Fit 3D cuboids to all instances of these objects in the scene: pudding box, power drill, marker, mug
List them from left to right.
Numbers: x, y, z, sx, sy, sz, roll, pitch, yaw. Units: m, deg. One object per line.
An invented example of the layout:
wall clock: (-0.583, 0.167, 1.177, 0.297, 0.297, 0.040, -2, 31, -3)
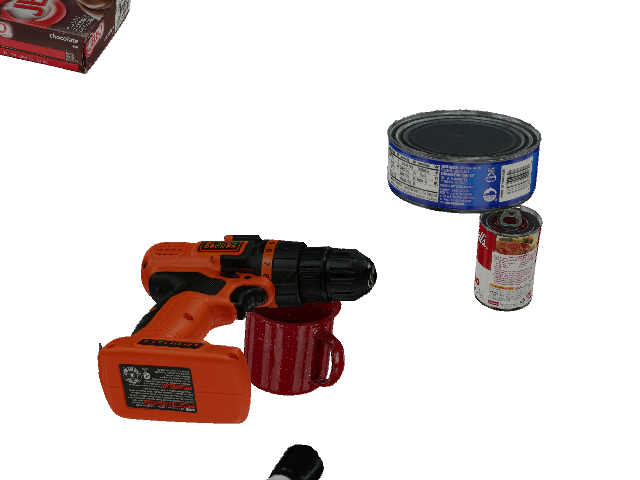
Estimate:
pudding box: (-0.203, -0.176, 0.818, 0.090, 0.039, 0.113, 13, 37, 2)
power drill: (-0.062, 0.056, 0.763, 0.184, 0.057, 0.187, -1, 25, 14)
marker: (-0.029, 0.115, 0.417, 0.020, 0.020, 0.121, 0, 21, 25)
mug: (-0.022, 0.096, 0.999, 0.117, 0.081, 0.093, 26, 32, 37)

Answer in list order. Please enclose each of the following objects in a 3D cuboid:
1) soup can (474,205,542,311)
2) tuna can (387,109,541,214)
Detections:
soup can: (0.208, 0.019, 1.187, 0.068, 0.102, 0.068, 0, 32, 0)
tuna can: (0.081, -0.046, 0.606, 0.086, 0.034, 0.086, 0, 24, 0)
